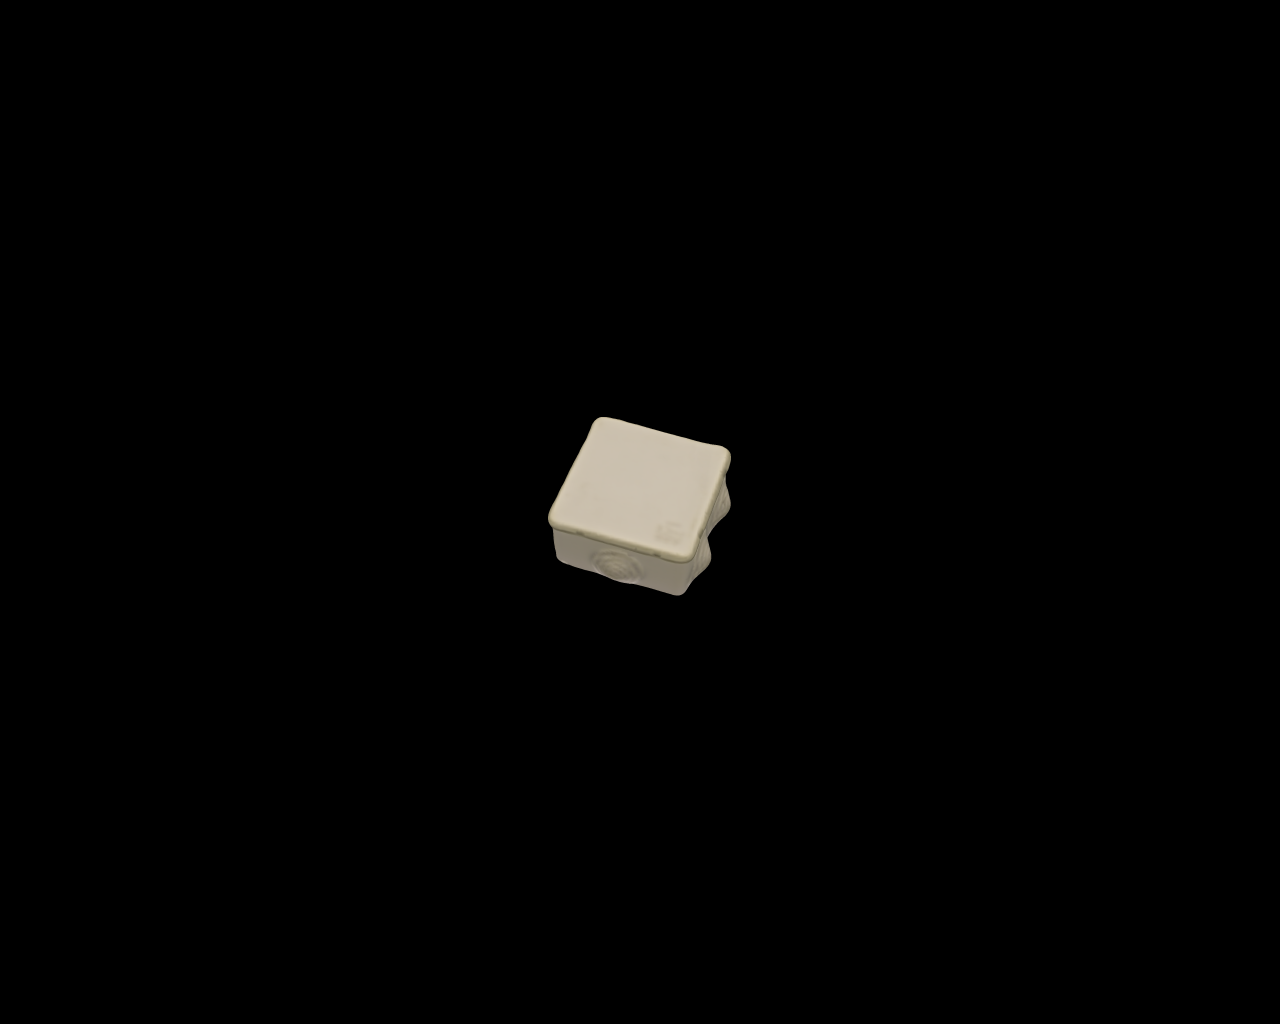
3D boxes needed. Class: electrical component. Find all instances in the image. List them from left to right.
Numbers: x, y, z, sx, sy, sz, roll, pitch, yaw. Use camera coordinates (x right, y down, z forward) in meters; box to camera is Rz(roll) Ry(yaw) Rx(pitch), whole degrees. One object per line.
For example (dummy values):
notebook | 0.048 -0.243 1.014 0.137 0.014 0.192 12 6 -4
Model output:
electrical component | 0.001 -0.003 0.650 0.100 0.100 0.048 15 -36 11
